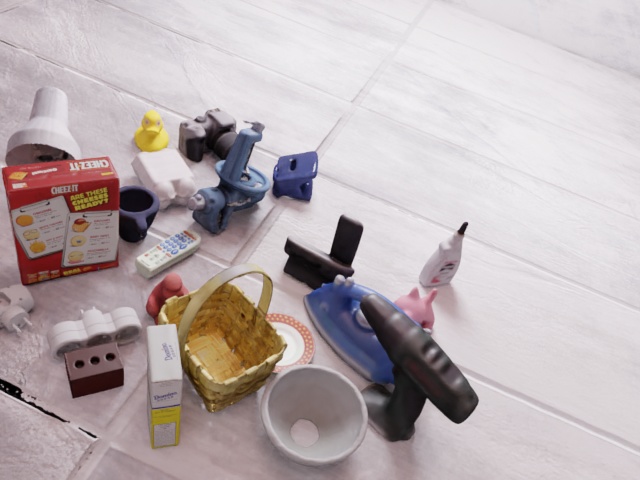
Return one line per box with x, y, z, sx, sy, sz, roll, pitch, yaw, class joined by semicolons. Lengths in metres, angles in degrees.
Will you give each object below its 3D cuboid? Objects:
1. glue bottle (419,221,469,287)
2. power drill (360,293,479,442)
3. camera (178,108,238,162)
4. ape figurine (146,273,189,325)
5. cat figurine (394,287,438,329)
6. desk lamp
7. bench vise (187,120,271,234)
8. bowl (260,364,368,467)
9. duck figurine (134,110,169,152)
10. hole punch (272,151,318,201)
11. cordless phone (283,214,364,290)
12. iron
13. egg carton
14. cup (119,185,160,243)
0.266;0.027;1.183;0.078;0.173;0.037;-9;48;-27;glue bottle
0.128;0.217;0.902;0.229;0.208;0.076;38;45;20;power drill
-0.237;-0.235;1.337;0.143;0.101;0.136;-22;55;-36;camera
-0.257;0.094;0.983;0.078;0.092;0.076;3;44;-16;ape figurine
0.177;0.131;1.081;0.128;0.118;0.067;-23;56;-37;cat figurine
-0.507;-0.163;1.078;0.118;0.213;0.203;1;44;-18;desk lamp
-0.168;-0.124;1.153;0.121;0.220;0.207;23;42;6;bench vise
-0.014;0.280;0.884;0.167;0.075;0.167;10;42;-9;bowl
-0.387;-0.260;1.321;0.078;0.086;0.104;2;44;-18;duck figurine
-0.058;-0.155;1.323;0.101;0.091;0.108;10;42;-9;hole punch
0.010;0.004;1.106;0.147;0.185;0.094;26;42;8;cordless phone
0.081;0.138;1.021;0.257;0.141;0.119;36;44;19;iron
-0.329;-0.132;1.217;0.107;0.069;0.150;-17;52;-33;egg carton
-0.349;-0.033;1.084;0.092;0.095;0.117;-10;49;-28;cup
